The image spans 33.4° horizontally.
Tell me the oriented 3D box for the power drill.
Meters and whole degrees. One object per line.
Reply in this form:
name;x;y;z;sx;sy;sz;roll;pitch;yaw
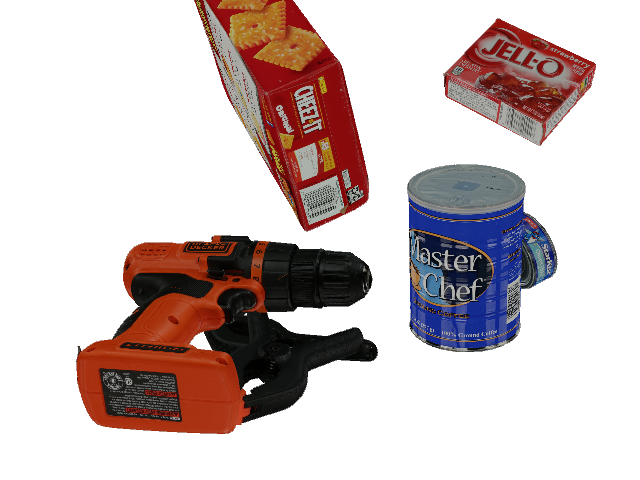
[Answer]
power drill;-0.067;0.056;0.720;0.184;0.057;0.187;0;24;13

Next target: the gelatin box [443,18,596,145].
gelatin box;0.149;-0.121;0.804;0.089;0.073;0.030;32;-27;24

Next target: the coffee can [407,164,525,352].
coffee can;0.130;0.014;0.959;0.103;0.140;0.103;-3;24;1

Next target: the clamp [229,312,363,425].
clamp;-0.049;0.107;0.992;0.120;0.039;0.171;17;29;27

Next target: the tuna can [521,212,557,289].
tuna can;0.230;0.012;1.223;0.033;0.086;0.086;-26;10;-20

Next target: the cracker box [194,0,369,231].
cracker box;-0.038;-0.139;0.919;0.072;0.214;0.164;-24;-41;-7

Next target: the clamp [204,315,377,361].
clamp;-0.062;0.126;1.221;0.210;0.036;0.164;14;21;30
